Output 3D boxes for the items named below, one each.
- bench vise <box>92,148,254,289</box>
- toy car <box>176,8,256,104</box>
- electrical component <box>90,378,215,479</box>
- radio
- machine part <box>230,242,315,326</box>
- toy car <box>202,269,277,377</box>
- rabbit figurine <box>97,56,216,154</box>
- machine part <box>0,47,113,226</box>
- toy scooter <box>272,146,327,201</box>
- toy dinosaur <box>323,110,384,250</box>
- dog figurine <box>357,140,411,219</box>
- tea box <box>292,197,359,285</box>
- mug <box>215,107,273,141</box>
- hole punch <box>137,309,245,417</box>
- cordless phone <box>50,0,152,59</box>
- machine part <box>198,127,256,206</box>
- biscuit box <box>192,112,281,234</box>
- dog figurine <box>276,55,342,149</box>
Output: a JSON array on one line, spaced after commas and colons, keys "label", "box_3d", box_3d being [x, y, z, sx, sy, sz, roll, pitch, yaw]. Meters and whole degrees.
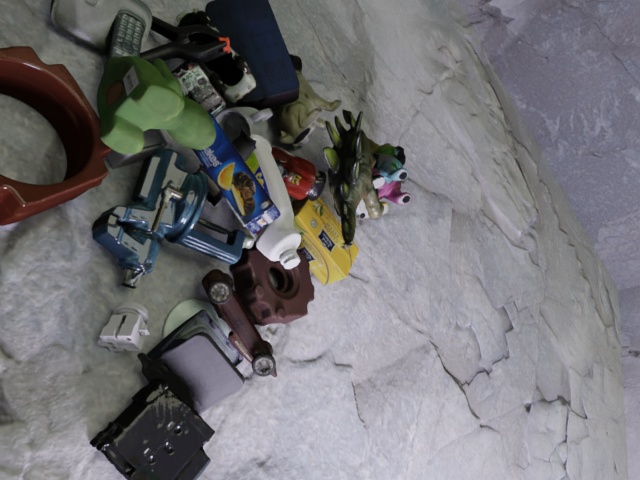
[{"label": "bench vise", "box_3d": [-0.208, -0.015, 0.825, 0.240, 0.129, 0.223, 25, 55, -35]}, {"label": "toy car", "box_3d": [-0.201, -0.348, 1.010, 0.202, 0.073, 0.056, 51, -3, 6]}, {"label": "electrical component", "box_3d": [-0.208, 0.266, 0.704, 0.134, 0.058, 0.115, 51, 59, -17]}, {"label": "radio", "box_3d": [-0.137, -0.377, 1.081, 0.073, 0.131, 0.229, 125, -56, -81]}, {"label": "machine part", "box_3d": [-0.082, 0.070, 0.980, 0.179, 0.056, 0.179, 28, 50, -40]}, {"label": "toy car", "box_3d": [-0.130, 0.138, 0.870, 0.053, 0.089, 0.202, -29, 100, -8]}, {"label": "rabbit figurine", "box_3d": [-0.236, -0.187, 0.791, 0.170, 0.121, 0.159, 22, 27, -53]}, {"label": "machine part", "box_3d": [-0.393, -0.134, 0.691, 0.201, 0.087, 0.201, 59, 38, -8]}, {"label": "toy scooter", "box_3d": [-0.068, -0.139, 1.059, 0.135, 0.075, 0.184, 24, 12, -20]}, {"label": "toy dinosaur", "box_3d": [0.061, -0.132, 1.095, 0.198, 0.105, 0.472, 67, 16, -48]}, {"label": "dog figurine", "box_3d": [0.134, -0.163, 1.323, 0.219, 0.192, 0.108, -110, 178, -53]}, {"label": "tea box", "box_3d": [-0.002, -0.003, 1.103, 0.169, 0.068, 0.098, 51, 39, -21]}, {"label": "mug", "box_3d": [-0.138, -0.223, 1.031, 0.080, 0.109, 0.107, 56, 26, -6]}, {"label": "hole punch", "box_3d": [-0.179, 0.178, 0.777, 0.142, 0.116, 0.092, 56, 6, -21]}, {"label": "cordless phone", "box_3d": [-0.348, -0.311, 0.841, 0.146, 0.089, 0.184, 19, 62, -44]}, {"label": "machine part", "box_3d": [-0.162, -0.129, 0.926, 0.084, 0.139, 0.039, 36, -5, 18]}, {"label": "biscuit box", "box_3d": [-0.145, -0.109, 0.869, 0.203, 0.059, 0.062, 54, 0, 13]}, {"label": "dog figurine", "box_3d": [-0.075, -0.308, 1.170, 0.190, 0.121, 0.172, 45, 47, 6]}]
